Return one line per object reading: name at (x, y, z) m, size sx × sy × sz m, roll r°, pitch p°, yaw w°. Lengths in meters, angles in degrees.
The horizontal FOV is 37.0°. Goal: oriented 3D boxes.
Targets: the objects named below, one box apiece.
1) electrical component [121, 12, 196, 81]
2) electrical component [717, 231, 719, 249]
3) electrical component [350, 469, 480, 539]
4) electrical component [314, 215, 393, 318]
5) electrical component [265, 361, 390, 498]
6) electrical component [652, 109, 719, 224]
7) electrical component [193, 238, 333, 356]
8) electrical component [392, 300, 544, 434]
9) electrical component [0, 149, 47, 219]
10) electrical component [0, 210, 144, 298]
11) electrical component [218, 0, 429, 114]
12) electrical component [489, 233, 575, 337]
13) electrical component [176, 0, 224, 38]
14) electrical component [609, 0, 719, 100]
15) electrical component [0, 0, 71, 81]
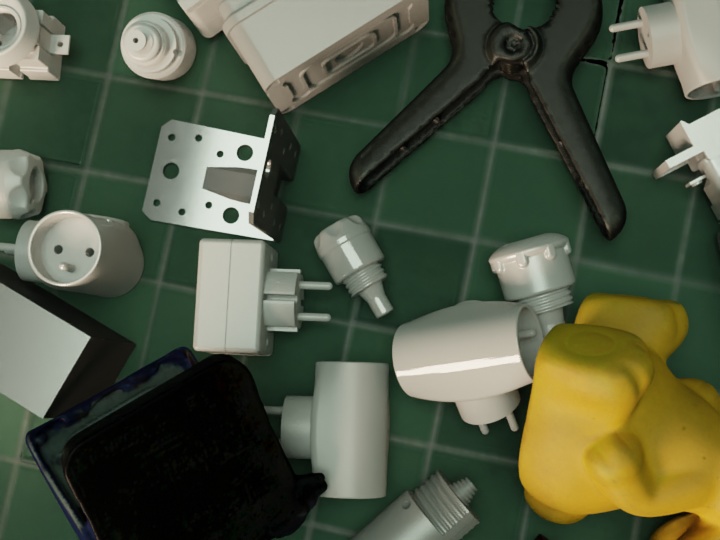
electrical component at (-0.126, -0.136, 0.654) m, size 0.040 × 0.078 × 0.040 m, roll 1°, pitch 98°, yaw 4°
electrical component at (0.239, 0.013, 0.606) m, size 0.050 × 0.055 × 0.089 m, roll -10°, pitch 82°, yaw 4°
electrical component at (0.034, 0.149, 0.617) m, size 0.081 × 0.043 × 0.043 m, roll -41°, pitch 81°, yaw 0°
electrical component at (0.000, 0.000, 0.643) m, size 0.035 × 0.035 × 0.061 m, roll -30°, pitch 84°, yaw 2°
electrical component at (-0.023, 0.092, 0.630) m, size 0.079 × 0.043 × 0.077 m, roll 1°, pitch 83°, yaw 6°
electrical component at (0.217, -0.065, 0.625) m, size 0.081 × 0.042 × 0.063 m, roll -27°, pitch 83°, yaw 3°
electrical component at (-0.055, 0.018, 0.640) m, size 0.077 × 0.047 × 0.065 m, roll 2°, pitch 83°, yaw 6°
electrical component at (0.069, 0.062, 0.620) m, size 0.077 × 0.044 × 0.079 m, roll -11°, pitch 115°, yaw 28°
electrical component at (-0.231, -0.053, 0.668) m, size 0.062 × 0.043 × 0.043 m, roll 0°, pitch 83°, yaw 7°
electrical component at (-0.179, -0.010, 0.641) m, size 0.079 × 0.077 × 0.044 m, roll 5°, pitch 84°, yaw 7°
electrical component at (-0.021, -0.152, 0.641) m, size 0.113 × 0.078 × 0.057 m, roll -32°, pitch 84°, yaw 1°
electrical component at (0.105, 0.012, 0.627) m, size 0.048 × 0.048 × 0.062 m, roll -16°, pitch 89°, yaw 4°
electrical component at (-0.106, -0.232, 0.667) m, size 0.089 × 0.061 × 0.150 m, roll -36°, pitch 81°, yaw 1°
electrical component at (0.189, -0.141, 0.636) m, size 0.079 × 0.043 × 0.077 m, roll -10°, pitch 82°, yaw 5°
electrical component at (-0.217, -0.145, 0.671) m, size 0.066 × 0.055 × 0.048 m, roll 4°, pitch 84°, yaw 6°
